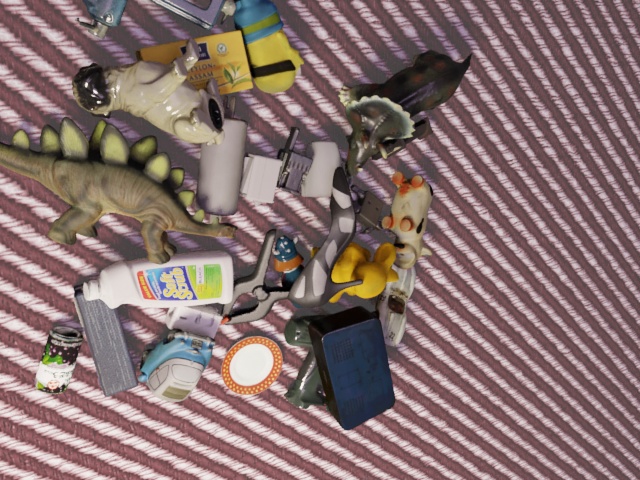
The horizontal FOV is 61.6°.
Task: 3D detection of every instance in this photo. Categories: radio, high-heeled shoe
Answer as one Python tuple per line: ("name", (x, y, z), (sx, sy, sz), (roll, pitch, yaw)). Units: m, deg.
("radio", (0.068, 0.254, 1.083), (0.131, 0.073, 0.229), (-20, 112, -17))
("high-heeled shoe", (-0.002, -0.003, 0.983), (0.145, 0.086, 0.248), (-8, 86, 2))

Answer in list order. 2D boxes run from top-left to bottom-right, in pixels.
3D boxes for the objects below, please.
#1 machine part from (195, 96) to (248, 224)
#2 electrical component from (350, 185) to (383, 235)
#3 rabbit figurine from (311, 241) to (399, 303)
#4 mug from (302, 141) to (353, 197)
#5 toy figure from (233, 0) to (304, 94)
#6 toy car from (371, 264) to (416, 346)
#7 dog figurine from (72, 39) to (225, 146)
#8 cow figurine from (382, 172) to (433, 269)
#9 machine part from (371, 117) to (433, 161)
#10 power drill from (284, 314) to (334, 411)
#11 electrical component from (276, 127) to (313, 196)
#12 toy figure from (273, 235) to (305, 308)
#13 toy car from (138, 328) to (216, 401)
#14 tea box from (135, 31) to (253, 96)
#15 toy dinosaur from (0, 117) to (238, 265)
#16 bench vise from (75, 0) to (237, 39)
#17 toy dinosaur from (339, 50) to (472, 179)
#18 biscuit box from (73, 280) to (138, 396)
("machine part", (-0.175, -0.131, 0.949), (0.079, 0.079, 0.243), (3, 103, -26))
("electrical component", (0.089, -0.057, 1.114), (0.102, 0.045, 0.078), (29, 62, -31))
("rabbit figurine", (0.082, 0.070, 1.070), (0.162, 0.173, 0.121), (-11, 104, -18))
("mug", (0.017, -0.137, 1.037), (0.109, 0.081, 0.107), (-6, 99, -24))
("toy figure", (-0.098, -0.343, 0.927), (0.089, 0.082, 0.180), (-29, 119, -4))
("toy car", (0.159, 0.127, 1.161), (0.073, 0.056, 0.201), (27, 69, -28))
("dog figurine", (-0.258, -0.201, 0.821), (0.191, 0.121, 0.172), (-12, 117, 16))
("cow figurine", (0.190, -0.034, 1.136), (0.127, 0.086, 0.194), (16, 84, -52))
("machine part", (0.170, -0.204, 1.098), (0.139, 0.084, 0.039), (-32, 89, -24))
("power drill", (0.021, 0.256, 1.143), (0.232, 0.086, 0.207), (14, 102, -30))
("electrical component", (-0.050, -0.147, 1.006), (0.048, 0.075, 0.119), (17, 93, -27))
("toy figure", (-0.057, 0.061, 1.066), (0.064, 0.058, 0.154), (-43, 119, -50))
("toy car", (-0.255, 0.235, 0.966), (0.109, 0.103, 0.161), (25, 129, -32))
("tea box", (-0.208, -0.284, 0.897), (0.170, 0.068, 0.098), (-20, 113, -18))
("toy dinosaur", (-0.354, -0.089, 0.856), (0.471, 0.105, 0.198), (15, 98, -18))
("bench vise", (-0.250, -0.387, 0.821), (0.240, 0.129, 0.223), (22, 92, -21))
("toy dinosaur", (0.182, -0.279, 1.012), (0.405, 0.192, 0.131), (-35, 118, -11))
("biscuit box", (-0.376, 0.172, 0.945), (0.063, 0.059, 0.202), (-15, 109, -22))
